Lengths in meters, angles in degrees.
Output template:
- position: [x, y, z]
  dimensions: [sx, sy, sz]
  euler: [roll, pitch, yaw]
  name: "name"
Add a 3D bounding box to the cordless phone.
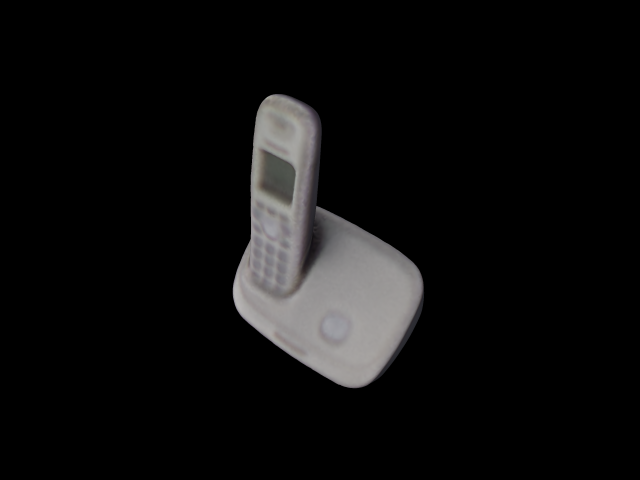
- position: [0.004, 0.001, 0.400]
  dimensions: [0.147, 0.185, 0.094]
  euler: [27, 49, 27]
  name: "cordless phone"
